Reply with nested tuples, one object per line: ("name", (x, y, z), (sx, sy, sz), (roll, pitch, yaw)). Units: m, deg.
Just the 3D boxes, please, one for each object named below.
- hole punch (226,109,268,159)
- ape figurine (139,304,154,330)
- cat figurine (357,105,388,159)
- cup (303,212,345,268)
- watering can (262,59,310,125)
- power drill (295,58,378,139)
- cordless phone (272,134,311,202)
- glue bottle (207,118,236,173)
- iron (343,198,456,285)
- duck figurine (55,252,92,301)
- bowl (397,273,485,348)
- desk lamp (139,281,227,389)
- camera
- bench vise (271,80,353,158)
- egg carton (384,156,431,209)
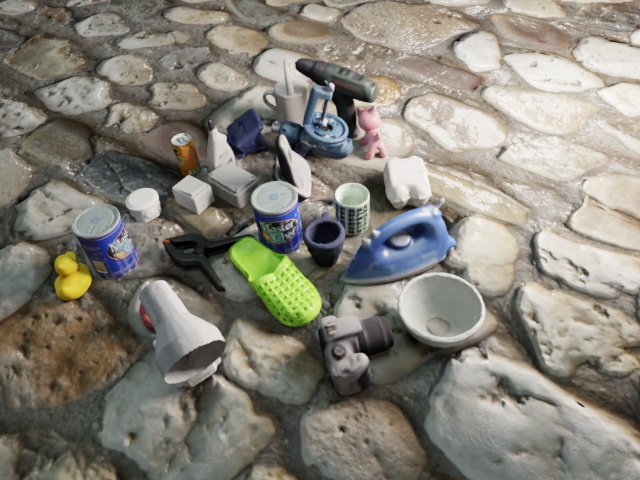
("hole punch", (-0.204, -0.292, 1.565), (0.101, 0.091, 0.108), (-19, 48, -12))
("ape figurine", (-0.341, 0.135, 1.179), (0.076, 0.092, 0.078), (28, 56, 28))
("cat figurine", (0.138, -0.296, 1.519), (0.067, 0.118, 0.127), (-12, 47, -6))
("cup", (0.012, 0.005, 1.266), (0.091, 0.095, 0.117), (-1, 47, 4))
("watering can", (-0.071, -0.413, 1.594), (0.173, 0.194, 0.100), (-19, 48, -12))
("power drill", (0.044, -0.378, 1.541), (0.229, 0.209, 0.076), (15, 50, 18))
("cordless phone", (-0.074, -0.197, 1.400), (0.094, 0.185, 0.147), (-6, 47, 1))
("glue bottle", (-0.262, -0.237, 1.463), (0.037, 0.173, 0.078), (25, 54, 26))
("iron", (0.163, 0.001, 1.223), (0.259, 0.142, 0.118), (-22, 49, -15))
("duck figurine", (-0.554, 0.074, 1.261), (0.077, 0.086, 0.104), (-4, 47, 2))
("bowl", (0.234, 0.149, 1.124), (0.167, 0.075, 0.167), (-3, 47, 3))
("desk lamp", (-0.255, 0.183, 1.043), (0.118, 0.214, 0.202), (-30, 51, -21))
("camera", (0.072, 0.197, 1.077), (0.137, 0.101, 0.143), (-14, 47, -8))
("bench vise", (-0.023, -0.298, 1.465), (0.207, 0.220, 0.121), (-10, 47, -3))
("egg carton", (0.211, -0.144, 1.403), (0.107, 0.069, 0.150), (-5, 47, 1))
